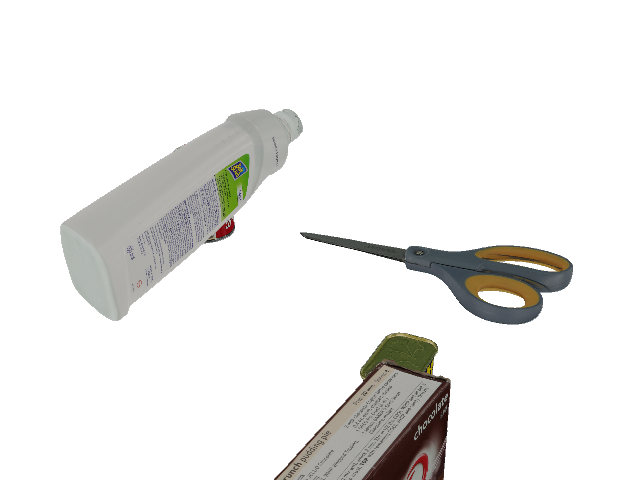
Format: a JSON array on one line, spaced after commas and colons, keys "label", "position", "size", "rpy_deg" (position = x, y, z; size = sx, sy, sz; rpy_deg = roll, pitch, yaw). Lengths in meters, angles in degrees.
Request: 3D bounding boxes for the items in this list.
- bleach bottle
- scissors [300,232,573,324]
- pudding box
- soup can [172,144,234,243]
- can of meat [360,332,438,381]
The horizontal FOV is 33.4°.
[{"label": "bleach bottle", "position": [-0.112, -0.039, 0.959], "size": [0.068, 0.102, 0.250], "rpy_deg": [35, 57, 27]}, {"label": "scissors", "position": [0.075, 0.023, 0.753], "size": [0.202, 0.016, 0.096], "rpy_deg": [4, 30, 11]}, {"label": "pudding box", "position": [0.015, 0.118, 0.457], "size": [0.039, 0.090, 0.113], "rpy_deg": [17, 35, 25]}, {"label": "soup can", "position": [-0.138, -0.057, 1.256], "size": [0.068, 0.102, 0.068], "rpy_deg": [-2, 28, 1]}, {"label": "can of meat", "position": [0.078, 0.155, 1.075], "size": [0.057, 0.084, 0.102], "rpy_deg": [12, 27, 20]}]
